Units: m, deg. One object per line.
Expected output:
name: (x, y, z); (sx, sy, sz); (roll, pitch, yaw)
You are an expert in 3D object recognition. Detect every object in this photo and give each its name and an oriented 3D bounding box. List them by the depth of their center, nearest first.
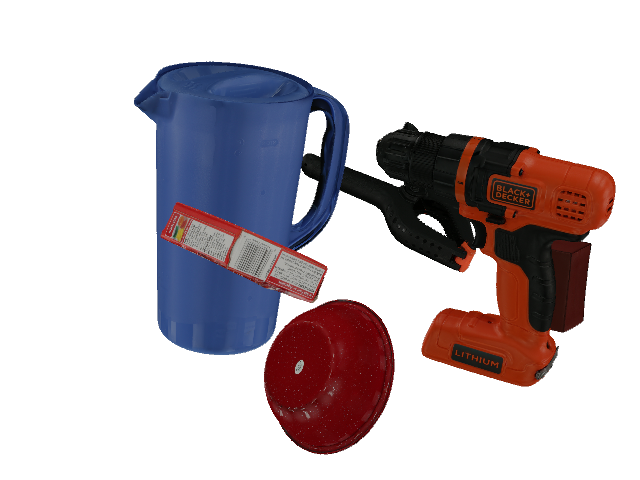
gelatin box: (-0.050, 0.009, 0.712); (0.073, 0.030, 0.089); (22, -3, 44)
power drill: (0.124, 0.011, 0.829); (0.185, 0.188, 0.057); (16, 32, 25)
pitcher: (-0.073, -0.028, 0.935); (0.149, 0.243, 0.144); (15, 24, 19)
foam brick: (0.214, 0.039, 0.986); (0.053, 0.078, 0.051); (11, 17, 32)
bowl: (-0.005, 0.132, 1.078); (0.162, 0.162, 0.055); (0, -17, 43)
clamp: (0.086, -0.045, 1.162); (0.164, 0.210, 0.036); (-15, -37, -28)
